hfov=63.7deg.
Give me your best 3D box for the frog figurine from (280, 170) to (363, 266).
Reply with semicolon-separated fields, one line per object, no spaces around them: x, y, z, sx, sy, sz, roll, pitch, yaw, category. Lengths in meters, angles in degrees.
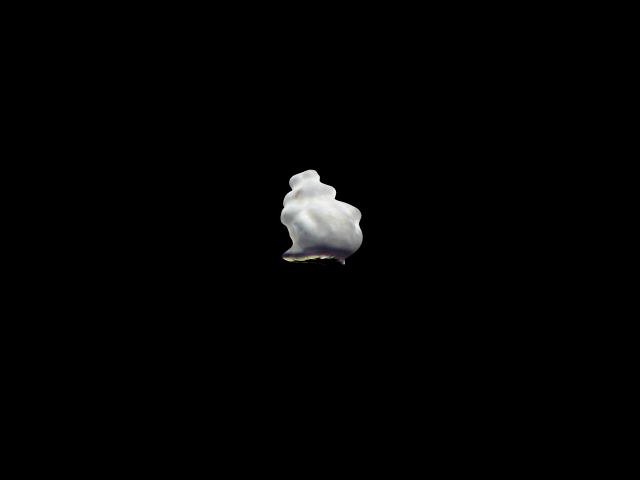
0.003;-0.043;0.850;0.137;0.161;0.121;2;-11;-11;frog figurine
